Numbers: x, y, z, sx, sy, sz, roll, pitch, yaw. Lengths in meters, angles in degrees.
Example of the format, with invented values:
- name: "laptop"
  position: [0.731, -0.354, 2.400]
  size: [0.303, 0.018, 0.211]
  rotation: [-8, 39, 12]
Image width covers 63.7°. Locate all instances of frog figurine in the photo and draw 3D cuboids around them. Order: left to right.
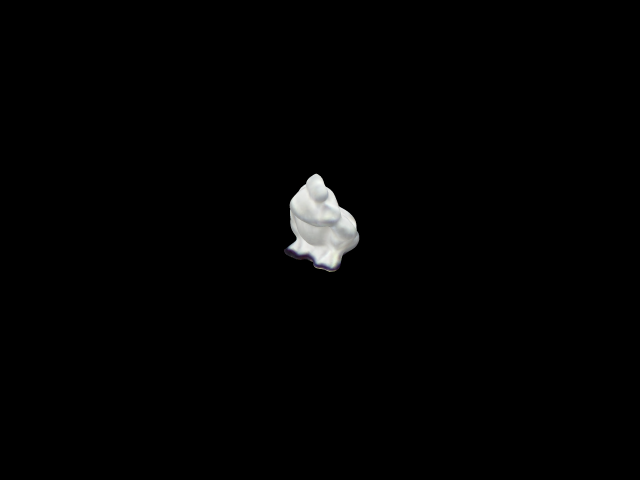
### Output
- name: "frog figurine"
  position: [0.003, -0.043, 0.850]
  size: [0.123, 0.156, 0.139]
  rotation: [-16, 33, -26]
